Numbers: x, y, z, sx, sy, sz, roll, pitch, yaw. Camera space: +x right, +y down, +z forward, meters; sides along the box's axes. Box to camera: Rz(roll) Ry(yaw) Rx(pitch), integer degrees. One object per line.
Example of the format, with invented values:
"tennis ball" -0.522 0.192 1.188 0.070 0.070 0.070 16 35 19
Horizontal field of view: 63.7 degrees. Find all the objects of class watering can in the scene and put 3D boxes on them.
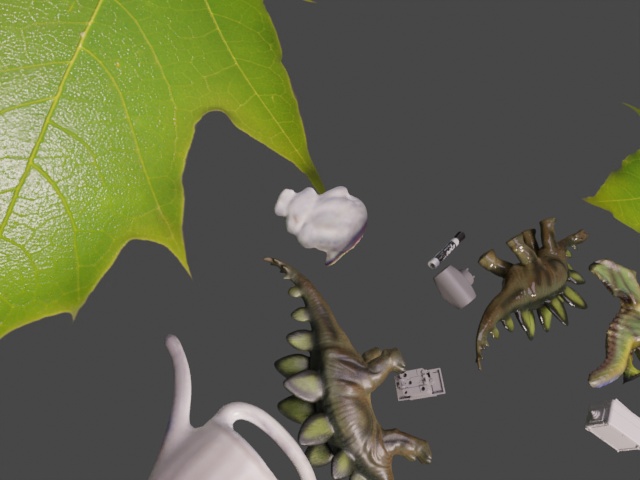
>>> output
"watering can" -0.163 0.305 0.699 0.351 0.101 0.228 39 56 18

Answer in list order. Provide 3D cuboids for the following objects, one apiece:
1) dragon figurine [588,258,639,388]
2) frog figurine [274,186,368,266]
"dragon figurine" 0.634 0.155 1.077 0.411 0.119 0.247 -2 57 -32
"frog figurine" 0.003 -0.047 0.939 0.159 0.122 0.139 43 76 -9
